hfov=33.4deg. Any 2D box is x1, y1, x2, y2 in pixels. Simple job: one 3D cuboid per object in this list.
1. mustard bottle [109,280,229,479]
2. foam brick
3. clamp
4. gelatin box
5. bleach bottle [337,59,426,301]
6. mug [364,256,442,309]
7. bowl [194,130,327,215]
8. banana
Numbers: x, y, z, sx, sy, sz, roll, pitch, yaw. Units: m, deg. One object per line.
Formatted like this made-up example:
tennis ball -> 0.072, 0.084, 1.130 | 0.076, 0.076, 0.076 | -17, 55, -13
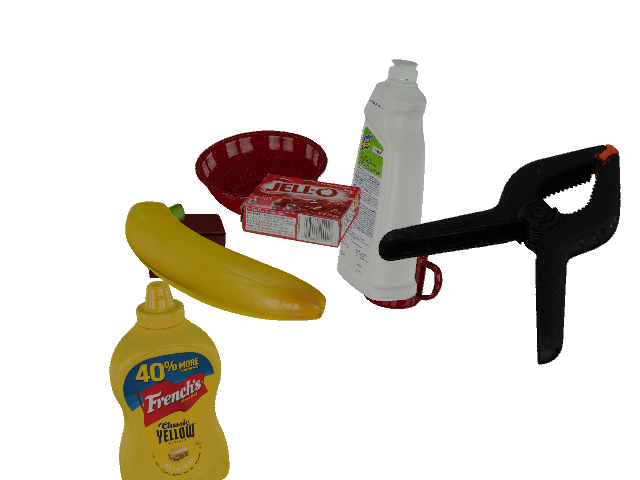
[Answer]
mustard bottle -> -0.134, 0.127, 0.933 | 0.096, 0.192, 0.058 | -8, 19, -16
foam brick -> -0.142, 0.005, 1.123 | 0.078, 0.051, 0.053 | -1, 24, -11
clamp -> 0.173, -0.002, 0.828 | 0.209, 0.036, 0.165 | -33, 55, -22
gelatin box -> -0.016, -0.028, 0.929 | 0.089, 0.030, 0.073 | 10, 27, 13
bleach bottle -> 0.076, -0.068, 1.159 | 0.068, 0.251, 0.103 | -4, 23, -29
mug -> 0.111, 0.044, 1.442 | 0.117, 0.081, 0.093 | 18, 26, 27
bowl -> -0.072, -0.074, 1.312 | 0.162, 0.055, 0.162 | -2, 34, 1
banana -> -0.076, 0.008, 0.686 | 0.069, 0.037, 0.198 | -16, 29, -30
